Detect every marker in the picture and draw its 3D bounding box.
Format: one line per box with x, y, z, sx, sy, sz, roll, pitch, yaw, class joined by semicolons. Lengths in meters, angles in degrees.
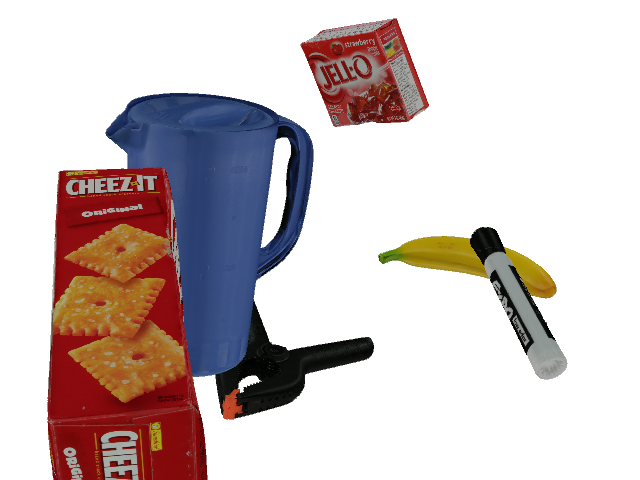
0.116;0.033;0.642;0.020;0.020;0.121;0;40;-17;marker

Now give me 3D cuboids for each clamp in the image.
-0.040;0.131;1.136;0.165;0.036;0.209;13;25;12;clamp

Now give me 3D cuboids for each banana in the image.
0.164;0.027;1.135;0.198;0.037;0.069;9;37;30;banana

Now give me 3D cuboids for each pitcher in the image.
-0.102;-0.006;0.965;0.149;0.243;0.144;12;22;17;pitcher

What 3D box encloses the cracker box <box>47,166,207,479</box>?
-0.103;0.082;0.580;0.072;0.164;0.214;-4;34;-9;cracker box

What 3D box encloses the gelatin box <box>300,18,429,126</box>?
0.032;-0.127;0.818;0.030;0.073;0.089;-37;25;-33;gelatin box
